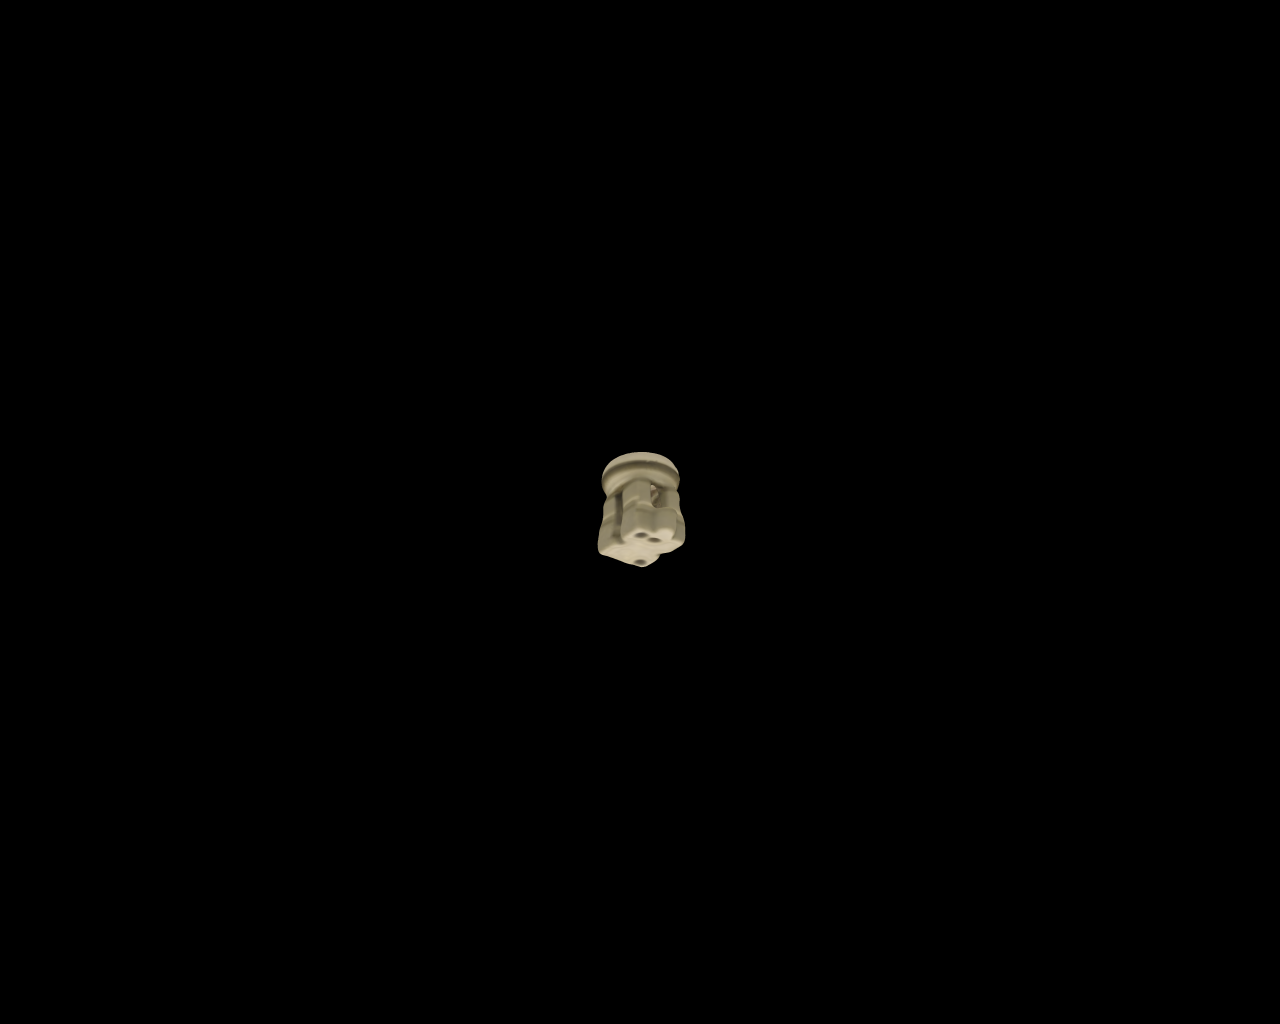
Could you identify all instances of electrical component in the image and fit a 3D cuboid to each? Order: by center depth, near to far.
[{"bbox_3d":[0.001,-0.003,0.650,0.048,0.055,0.066,19,-34,-31],"label":"electrical component"}]
